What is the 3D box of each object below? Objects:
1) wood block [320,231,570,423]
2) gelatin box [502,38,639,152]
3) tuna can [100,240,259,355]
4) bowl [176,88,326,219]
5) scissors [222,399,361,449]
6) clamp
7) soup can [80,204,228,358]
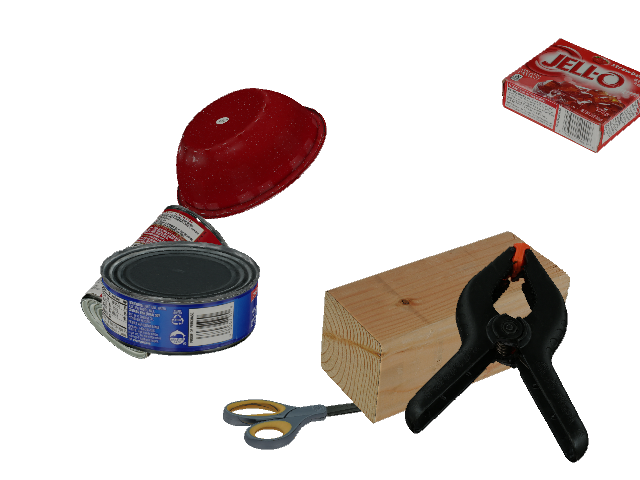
[{"bbox_3d":[0.112,0.073,0.962,0.205,0.090,0.091,-16,38,-27],"label":"wood block"},{"bbox_3d":[0.192,-0.111,0.798,0.073,0.030,0.089,-36,52,-29],"label":"gelatin box"},{"bbox_3d":[-0.076,0.030,0.582,0.086,0.034,0.086,3,20,-1],"label":"tuna can"},{"bbox_3d":[-0.078,-0.094,1.007,0.162,0.055,0.162,-21,35,16],"label":"bowl"},{"bbox_3d":[-0.007,0.203,1.192,0.201,0.016,0.096,3,23,-11],"label":"scissors"},{"bbox_3d":[0.121,0.075,0.751,0.120,0.171,0.039,6,-41,0],"label":"clamp"},{"bbox_3d":[-0.125,0.031,0.813,0.069,0.068,0.102,0,43,51],"label":"soup can"}]
